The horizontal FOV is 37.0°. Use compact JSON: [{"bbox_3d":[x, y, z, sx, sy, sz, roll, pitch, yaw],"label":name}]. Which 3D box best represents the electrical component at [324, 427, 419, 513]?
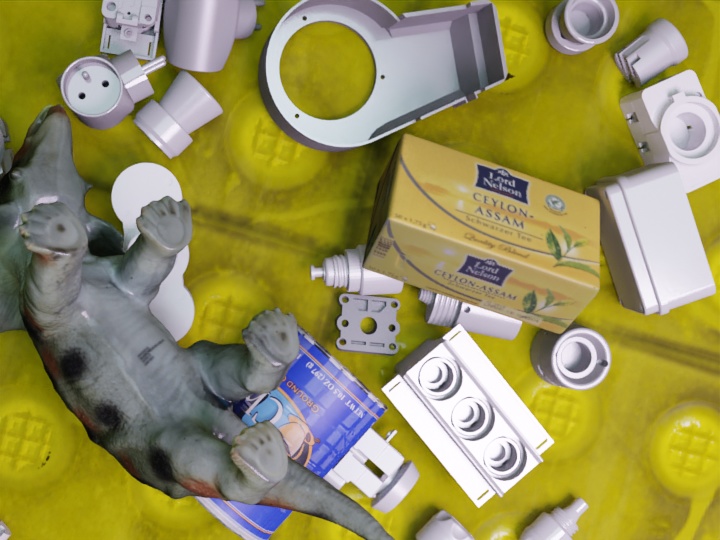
[{"bbox_3d":[0.013,0.158,0.853,0.055,0.048,0.066,42,85,0],"label":"electrical component"}]

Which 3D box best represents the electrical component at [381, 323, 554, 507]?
[{"bbox_3d":[0.083,0.113,0.852,0.079,0.063,0.121,-40,96,-6],"label":"electrical component"}]

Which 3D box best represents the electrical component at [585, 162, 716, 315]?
[{"bbox_3d":[0.230,-0.025,0.861,0.057,0.078,0.113,-19,94,-1],"label":"electrical component"}]

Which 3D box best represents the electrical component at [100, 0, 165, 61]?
[{"bbox_3d":[-0.170,-0.202,0.808,0.042,0.064,0.081,8,91,-7],"label":"electrical component"}]

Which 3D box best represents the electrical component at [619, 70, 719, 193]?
[{"bbox_3d":[0.259,-0.111,0.877,0.050,0.056,0.089,-25,95,-7],"label":"electrical component"}]

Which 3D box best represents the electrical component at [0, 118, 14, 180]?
[{"bbox_3d":[-0.290,-0.090,0.796,0.058,0.057,0.078,-11,93,-8],"label":"electrical component"}]

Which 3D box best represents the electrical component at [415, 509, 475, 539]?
[{"bbox_3d":[0.060,0.227,0.862,0.043,0.043,0.062,45,86,-7],"label":"electrical component"}]

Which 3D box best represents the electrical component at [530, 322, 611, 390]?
[{"bbox_3d":[0.172,0.070,0.872,0.055,0.047,0.055,0,91,-8],"label":"electrical component"}]

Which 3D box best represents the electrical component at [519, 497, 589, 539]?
[{"bbox_3d":[0.162,0.211,0.881,0.061,0.035,0.035,-42,97,-8],"label":"electrical component"}]

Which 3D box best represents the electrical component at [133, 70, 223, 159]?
[{"bbox_3d":[-0.140,-0.118,0.823,0.055,0.045,0.045,-45,97,-4],"label":"electrical component"}]

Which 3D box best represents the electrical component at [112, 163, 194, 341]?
[{"bbox_3d":[-0.155,-0.012,0.809,0.052,0.074,0.138,-6,92,-8],"label":"electrical component"}]

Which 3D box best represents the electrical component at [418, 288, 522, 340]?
[{"bbox_3d":[0.087,0.027,0.861,0.081,0.043,0.043,12,90,-8],"label":"electrical component"}]

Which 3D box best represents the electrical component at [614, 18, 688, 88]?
[{"bbox_3d":[0.238,-0.177,0.881,0.046,0.040,0.040,-36,96,-1],"label":"electrical component"}]

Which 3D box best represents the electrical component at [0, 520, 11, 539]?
[{"bbox_3d":[-0.293,0.206,0.812,0.040,0.040,0.046,44,79,-7],"label":"electrical component"}]

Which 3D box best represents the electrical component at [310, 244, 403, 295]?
[{"bbox_3d":[0.000,0.000,0.849,0.078,0.040,0.040,-3,92,-8],"label":"electrical component"}]

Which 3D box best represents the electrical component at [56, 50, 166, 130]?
[{"bbox_3d":[-0.180,-0.139,0.800,0.079,0.077,0.044,-29,95,-8],"label":"electrical component"}]

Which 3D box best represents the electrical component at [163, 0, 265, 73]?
[{"bbox_3d":[-0.106,-0.195,0.822,0.079,0.043,0.077,-11,124,-40],"label":"electrical component"}]

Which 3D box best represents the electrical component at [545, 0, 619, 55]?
[{"bbox_3d":[0.177,-0.198,0.863,0.045,0.055,0.045,0,91,-8],"label":"electrical component"}]
